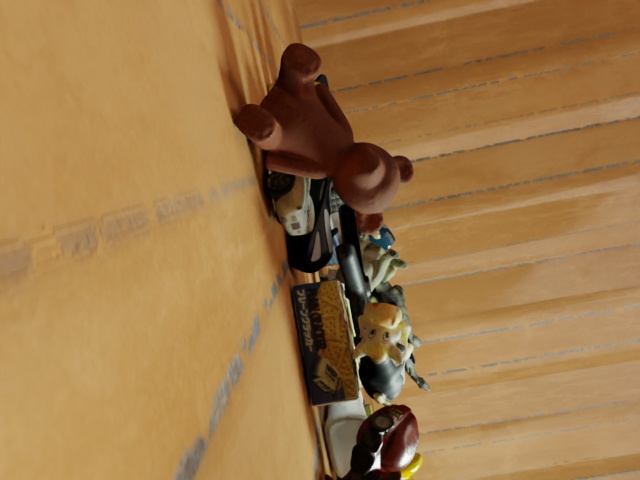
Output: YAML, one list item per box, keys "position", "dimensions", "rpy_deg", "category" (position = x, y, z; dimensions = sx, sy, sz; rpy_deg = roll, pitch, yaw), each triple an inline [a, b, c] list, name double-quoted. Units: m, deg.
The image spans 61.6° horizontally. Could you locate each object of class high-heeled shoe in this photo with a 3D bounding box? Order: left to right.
- position: [-0.027, -0.079, 0.776]
  dimensions: [0.145, 0.086, 0.248]
  rpy_deg: [-33, 110, -57]
  category: "high-heeled shoe"

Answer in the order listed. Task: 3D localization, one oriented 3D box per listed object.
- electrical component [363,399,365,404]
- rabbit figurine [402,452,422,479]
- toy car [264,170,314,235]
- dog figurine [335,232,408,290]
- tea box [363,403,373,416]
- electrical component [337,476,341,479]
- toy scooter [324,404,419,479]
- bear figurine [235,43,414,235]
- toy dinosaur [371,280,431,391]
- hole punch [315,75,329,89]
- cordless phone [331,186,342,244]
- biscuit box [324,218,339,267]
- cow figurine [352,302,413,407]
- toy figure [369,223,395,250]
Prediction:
- position: [0.070, 0.372, 1.140]
  dimensions: [0.078, 0.045, 0.102]
  rpy_deg: [-39, 120, -53]
  category: "electrical component"
- position: [0.135, 0.493, 1.130]
  dimensions: [0.173, 0.163, 0.121]
  rpy_deg: [12, 79, -67]
  category: "rabbit figurine"
- position: [-0.041, -0.097, 0.701]
  dimensions: [0.073, 0.056, 0.202]
  rpy_deg: [73, 8, -53]
  category: "toy car"
- position: [0.076, 0.093, 1.097]
  dimensions: [0.121, 0.190, 0.172]
  rpy_deg: [32, -2, 28]
  category: "dog figurine"
- position: [0.079, 0.394, 1.011]
  dimensions: [0.169, 0.068, 0.098]
  rpy_deg: [76, 5, -46]
  category: "tea box"
- position: [0.057, 0.407, 0.825]
  dimensions: [0.075, 0.048, 0.119]
  rpy_deg: [-90, 167, -66]
  category: "electrical component"
- position: [0.059, 0.293, 0.693]
  dimensions: [0.184, 0.075, 0.135]
  rpy_deg: [-61, 144, -8]
  category: "toy scooter"
- position: [0.015, -0.100, 0.600]
  dimensions: [0.196, 0.120, 0.132]
  rpy_deg: [37, -6, 0]
  category: "bear figurine"
- position: [0.161, 0.169, 1.278]
  dimensions: [0.471, 0.105, 0.198]
  rpy_deg: [63, 8, -8]
  category: "toy dinosaur"
- position: [-0.041, -0.248, 1.029]
  dimensions: [0.142, 0.092, 0.116]
  rpy_deg: [79, 32, -48]
  category: "hole punch"
- position: [0.061, -0.054, 1.109]
  dimensions: [0.089, 0.184, 0.146]
  rpy_deg: [-103, 180, -69]
  category: "cordless phone"
- position: [-0.002, -0.003, 0.955]
  dimensions: [0.202, 0.063, 0.059]
  rpy_deg: [68, 11, -72]
  category: "biscuit box"
- position: [0.075, 0.146, 0.677]
  dimensions: [0.167, 0.068, 0.098]
  rpy_deg: [71, 29, -55]
  category: "cow figurine"
- position: [0.101, -0.036, 1.225]
  dimensions: [0.154, 0.058, 0.064]
  rpy_deg: [41, -24, -6]
  category: "toy figure"
